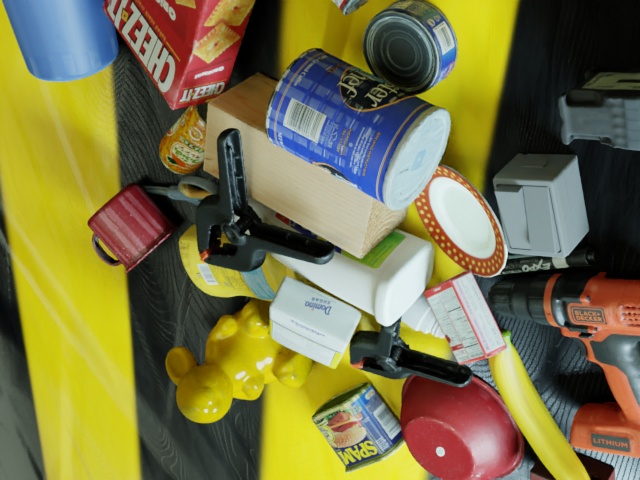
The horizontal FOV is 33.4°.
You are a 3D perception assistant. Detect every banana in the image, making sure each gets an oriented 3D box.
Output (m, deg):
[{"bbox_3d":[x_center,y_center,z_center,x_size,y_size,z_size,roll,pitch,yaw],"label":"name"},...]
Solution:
[{"bbox_3d":[0.223,0.184,1.110,0.198,0.037,0.069,61,179,2],"label":"banana"}]

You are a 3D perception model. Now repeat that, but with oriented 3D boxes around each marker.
[{"bbox_3d":[0.213,0.020,1.034,0.121,0.020,0.020,-8,114,44],"label":"marker"}]

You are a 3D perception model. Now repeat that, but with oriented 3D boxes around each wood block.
[{"bbox_3d":[-0.011,-0.080,1.104,0.206,0.090,0.091,30,135,22],"label":"wood block"}]

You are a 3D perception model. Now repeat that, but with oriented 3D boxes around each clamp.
[{"bbox_3d":[0.092,0.132,1.192,0.120,0.039,0.172,40,159,-8],"label":"clamp"},{"bbox_3d":[-0.074,-0.010,1.118,0.164,0.036,0.210,48,148,3],"label":"clamp"}]

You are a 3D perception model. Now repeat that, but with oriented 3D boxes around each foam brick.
[{"bbox_3d":[0.269,0.264,1.140,0.078,0.052,0.051,18,130,30],"label":"foam brick"}]

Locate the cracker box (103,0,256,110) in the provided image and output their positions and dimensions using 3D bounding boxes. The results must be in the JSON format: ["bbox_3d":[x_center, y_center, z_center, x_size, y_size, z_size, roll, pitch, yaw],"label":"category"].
[{"bbox_3d":[-0.138,-0.262,1.060,0.164,0.071,0.214,55,143,23],"label":"cracker box"}]

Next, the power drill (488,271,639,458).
[{"bbox_3d":[0.261,0.117,1.036,0.185,0.057,0.187,2,121,44],"label":"power drill"}]

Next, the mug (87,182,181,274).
[{"bbox_3d":[-0.244,-0.012,1.344,0.081,0.093,0.117,48,124,-6],"label":"mug"}]

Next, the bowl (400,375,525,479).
[{"bbox_3d":[0.149,0.223,1.215,0.162,0.055,0.162,23,133,27],"label":"bowl"}]

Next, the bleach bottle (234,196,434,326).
[{"bbox_3d":[-0.008,0.001,1.150,0.251,0.102,0.068,23,134,27],"label":"bleach bottle"}]

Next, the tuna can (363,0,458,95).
[{"bbox_3d":[0.083,-0.178,0.991,0.086,0.033,0.086,23,132,28],"label":"tuna can"}]

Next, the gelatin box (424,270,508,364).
[{"bbox_3d":[0.150,0.081,1.097,0.089,0.030,0.073,64,161,5],"label":"gelatin box"}]

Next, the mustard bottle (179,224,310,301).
[{"bbox_3d":[-0.075,0.029,1.263,0.192,0.058,0.096,4,130,39],"label":"mustard bottle"}]

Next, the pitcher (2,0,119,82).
[{"bbox_3d":[-0.287,-0.302,1.165,0.149,0.144,0.243,29,140,40],"label":"pitcher"}]

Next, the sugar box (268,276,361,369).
[{"bbox_3d":[-0.009,0.094,1.194,0.093,0.048,0.176,26,163,3],"label":"sugar box"}]

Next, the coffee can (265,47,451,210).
[{"bbox_3d":[0.035,-0.104,0.989,0.140,0.102,0.103,30,135,22],"label":"coffee can"}]

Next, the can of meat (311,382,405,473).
[{"bbox_3d":[0.048,0.228,1.306,0.084,0.057,0.102,55,138,-1],"label":"can of meat"}]

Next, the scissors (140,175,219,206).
[{"bbox_3d":[-0.157,-0.048,1.305,0.096,0.016,0.202,34,163,-22],"label":"scissors"}]

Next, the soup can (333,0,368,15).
[{"bbox_3d":[0.014,-0.264,0.962,0.102,0.068,0.069,49,139,2],"label":"soup can"}]
